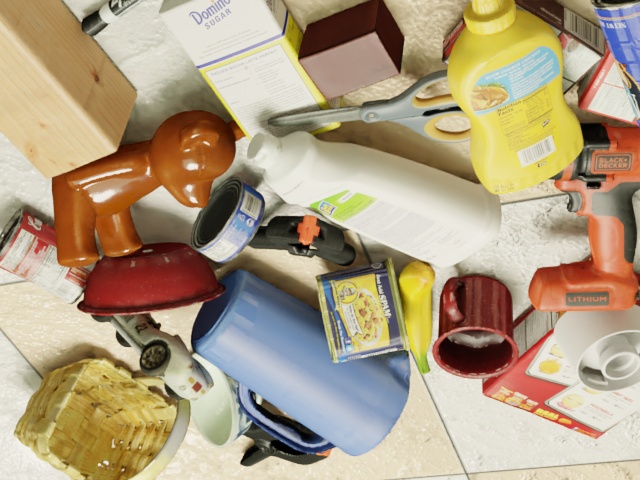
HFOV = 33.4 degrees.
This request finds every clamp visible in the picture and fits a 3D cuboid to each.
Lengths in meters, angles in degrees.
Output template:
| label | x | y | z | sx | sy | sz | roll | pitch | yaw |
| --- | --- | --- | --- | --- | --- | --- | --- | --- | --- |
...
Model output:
| label | x | y | z | sx | sy | sz | roll | pitch | yaw |
| --- | --- | --- | --- | --- | --- | --- | --- | --- | --- |
| clamp | -0.007 | 0.001 | 1.090 | 0.120 | 0.039 | 0.172 | 6 | 176 | -12 |
| clamp | -0.074 | 0.251 | 1.384 | 0.210 | 0.036 | 0.164 | -6 | 137 | 43 |

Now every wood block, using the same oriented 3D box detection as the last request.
| label | x | y | z | sx | sy | sz | roll | pitch | yaw |
| --- | --- | --- | --- | --- | --- | --- | --- | --- | --- |
| wood block | -0.269 | -0.166 | 0.966 | 0.090 | 0.090 | 0.206 | -17 | 131 | 25 |

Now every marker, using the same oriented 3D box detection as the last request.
| label | x | y | z | sx | sy | sz | roll | pitch | yaw |
| --- | --- | --- | --- | --- | --- | --- | --- | --- | --- |
| marker | -0.169 | -0.215 | 0.948 | 0.121 | 0.020 | 0.020 | -25 | 127 | 32 |

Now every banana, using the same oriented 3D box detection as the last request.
| label | x | y | z | sx | sy | sz | roll | pitch | yaw |
| --- | --- | --- | --- | --- | --- | --- | --- | --- | --- |
| banana | 0.109 | 0.069 | 1.165 | 0.037 | 0.070 | 0.198 | -23 | 144 | -9 |

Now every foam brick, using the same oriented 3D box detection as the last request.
| label | x | y | z | sx | sy | sz | roll | pitch | yaw |
| --- | --- | --- | --- | --- | --- | --- | --- | --- | --- |
| foam brick | 0.029 | -0.168 | 0.941 | 0.078 | 0.051 | 0.053 | -16 | 133 | 25 |

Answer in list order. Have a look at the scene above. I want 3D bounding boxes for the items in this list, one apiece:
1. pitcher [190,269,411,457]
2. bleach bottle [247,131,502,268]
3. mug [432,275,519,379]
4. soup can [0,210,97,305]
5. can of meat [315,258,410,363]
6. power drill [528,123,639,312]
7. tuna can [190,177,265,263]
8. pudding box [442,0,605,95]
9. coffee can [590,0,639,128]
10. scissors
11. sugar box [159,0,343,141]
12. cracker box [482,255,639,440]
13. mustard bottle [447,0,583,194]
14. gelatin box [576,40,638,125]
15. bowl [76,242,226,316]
| label | x | y | z | sx | sy | sz | roll | pitch | yaw |
| --- | --- | --- | --- | --- | --- | --- | --- | --- | --- |
| pitcher | -0.030 | 0.145 | 1.228 | 0.242 | 0.149 | 0.145 | 33 | 161 | -19 |
| bleach bottle | 0.048 | -0.049 | 1.018 | 0.250 | 0.068 | 0.103 | 21 | 142 | -29 |
| mug | 0.165 | 0.086 | 1.166 | 0.093 | 0.081 | 0.117 | -20 | 130 | 28 |
| soup can | -0.306 | 0.020 | 1.187 | 0.102 | 0.068 | 0.069 | 32 | 133 | -23 |
| can of meat | 0.045 | 0.077 | 1.151 | 0.084 | 0.102 | 0.057 | -12 | 179 | -2 |
| power drill | 0.242 | -0.022 | 1.020 | 0.184 | 0.057 | 0.188 | 0 | 120 | 4 |
| tuna can | -0.094 | -0.020 | 1.095 | 0.033 | 0.086 | 0.086 | 33 | 132 | -26 |
| pudding box | 0.176 | -0.167 | 0.926 | 0.113 | 0.039 | 0.090 | 28 | 136 | -16 |
| coffee can | 0.289 | -0.148 | 0.852 | 0.103 | 0.102 | 0.140 | -17 | 114 | 26 |
| scissors | 0.062 | -0.107 | 0.972 | 0.202 | 0.016 | 0.096 | -15 | 140 | 23 |
| sugar box | -0.058 | -0.164 | 0.965 | 0.093 | 0.048 | 0.176 | -16 | 130 | 22 |
| cracker box | 0.306 | 0.124 | 1.191 | 0.164 | 0.072 | 0.214 | 23 | 135 | -15 |
| mustard bottle | 0.157 | -0.131 | 0.885 | 0.096 | 0.058 | 0.191 | -26 | 131 | 0 |
| gelatin box | 0.283 | -0.140 | 0.943 | 0.089 | 0.030 | 0.073 | 15 | 136 | -6 |
| bowl | -0.185 | 0.037 | 1.154 | 0.162 | 0.162 | 0.055 | -3 | 99 | 13 |
